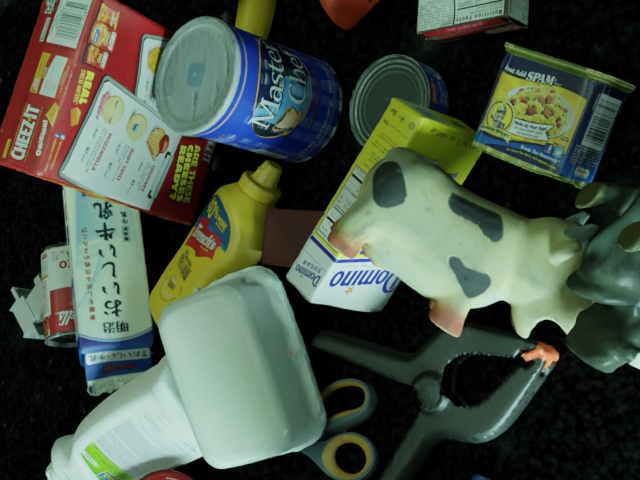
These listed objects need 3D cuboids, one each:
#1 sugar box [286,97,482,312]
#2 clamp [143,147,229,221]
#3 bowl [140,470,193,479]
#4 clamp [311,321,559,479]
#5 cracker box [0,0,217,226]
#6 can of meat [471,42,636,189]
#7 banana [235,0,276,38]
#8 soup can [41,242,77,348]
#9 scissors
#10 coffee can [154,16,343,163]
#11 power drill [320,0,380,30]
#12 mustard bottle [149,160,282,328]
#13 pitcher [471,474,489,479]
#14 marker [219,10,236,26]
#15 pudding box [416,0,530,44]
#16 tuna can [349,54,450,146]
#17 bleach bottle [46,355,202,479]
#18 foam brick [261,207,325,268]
[{"bbox_3d":[0.055,-0.024,0.870,0.048,0.093,0.176,42,111,40],"label":"sugar box"},{"bbox_3d":[-0.164,-0.108,1.115,0.120,0.039,0.171,-36,62,24],"label":"clamp"},{"bbox_3d":[-0.125,0.296,0.998,0.162,0.055,0.162,-9,77,40],"label":"bowl"},{"bbox_3d":[0.092,0.132,0.843,0.210,0.036,0.164,-19,75,32],"label":"clamp"},{"bbox_3d":[-0.180,-0.116,0.974,0.072,0.213,0.164,17,88,31],"label":"cracker box"},{"bbox_3d":[0.172,-0.093,0.803,0.102,0.057,0.084,29,104,41],"label":"can of meat"},{"bbox_3d":[-0.072,-0.268,1.063,0.070,0.037,0.198,-28,65,40],"label":"banana"},{"bbox_3d":[-0.266,0.060,1.155,0.069,0.068,0.102,-21,69,37],"label":"soup can"},{"bbox_3d":[-0.019,0.194,0.948,0.202,0.016,0.096,-39,59,30],"label":"scissors"},{"bbox_3d":[-0.062,-0.132,0.960,0.103,0.140,0.103,-9,77,40],"label":"coffee can"},{"bbox_3d":[-0.019,-0.265,0.970,0.184,0.057,0.188,-48,56,-2],"label":"power drill"},{"bbox_3d":[-0.092,0.006,1.015,0.192,0.058,0.096,-56,32,18],"label":"mustard bottle"},{"bbox_3d":[0.042,0.262,0.731,0.145,0.242,0.149,-31,70,32],"label":"pitcher"},{"bbox_3d":[-0.087,-0.175,1.071,0.020,0.020,0.121,-20,70,38],"label":"marker"},{"bbox_3d":[0.127,-0.224,0.878,0.090,0.039,0.113,-1,84,41],"label":"pudding box"},{"bbox_3d":[0.068,-0.113,0.913,0.086,0.033,0.086,-9,77,40],"label":"tuna can"},{"bbox_3d":[-0.194,0.193,1.053,0.251,0.068,0.102,-29,107,36],"label":"bleach bottle"},{"bbox_3d":[-0.006,0.001,0.948,0.078,0.051,0.053,5,87,42],"label":"foam brick"}]
